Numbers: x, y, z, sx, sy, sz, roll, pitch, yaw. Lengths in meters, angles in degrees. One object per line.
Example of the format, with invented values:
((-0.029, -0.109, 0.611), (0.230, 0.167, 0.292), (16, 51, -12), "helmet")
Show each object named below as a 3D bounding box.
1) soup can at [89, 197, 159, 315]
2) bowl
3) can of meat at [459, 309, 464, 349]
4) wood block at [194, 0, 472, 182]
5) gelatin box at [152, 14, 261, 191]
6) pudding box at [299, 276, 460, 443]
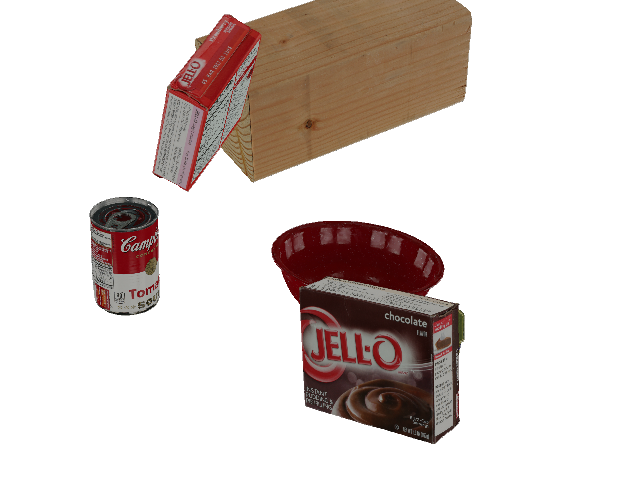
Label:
((-0.198, 0.016, 1.082), (0.068, 0.102, 0.068), (3, 29, -2), "soup can")
((0.033, 0.038, 1.000), (0.162, 0.055, 0.162), (5, 24, -2), "bowl")
((0.140, 0.136, 1.299), (0.057, 0.084, 0.102), (9, 21, 4), "can of meat")
((0.013, -0.138, 0.873), (0.205, 0.091, 0.090), (-23, 47, -22), "wood block")
((-0.072, -0.085, 0.665), (0.030, 0.073, 0.089), (28, -35, 4), "gelatin box")
((0.039, 0.078, 0.724), (0.114, 0.090, 0.039), (9, 20, 36), "pudding box")
